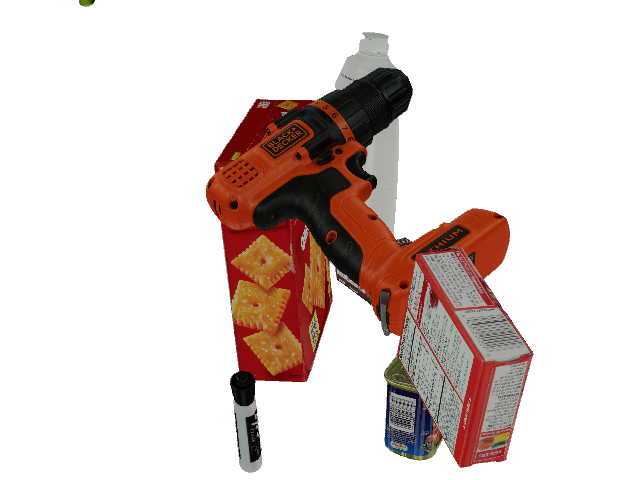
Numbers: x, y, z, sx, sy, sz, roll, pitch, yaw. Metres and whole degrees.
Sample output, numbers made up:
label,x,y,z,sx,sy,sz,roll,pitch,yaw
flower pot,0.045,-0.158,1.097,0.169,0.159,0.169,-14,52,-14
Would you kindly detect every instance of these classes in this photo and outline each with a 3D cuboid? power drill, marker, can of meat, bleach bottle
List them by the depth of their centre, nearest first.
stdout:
label,x,y,z,sx,sy,sz,roll,pitch,yaw
power drill,0.040,-0.033,0.749,0.184,0.057,0.188,-37,56,-19
marker,-0.058,0.142,0.833,0.020,0.020,0.121,0,-43,0
can of meat,0.101,0.154,1.049,0.057,0.084,0.102,12,27,22
bleach bottle,0.048,-0.096,1.153,0.067,0.251,0.103,-7,24,-33

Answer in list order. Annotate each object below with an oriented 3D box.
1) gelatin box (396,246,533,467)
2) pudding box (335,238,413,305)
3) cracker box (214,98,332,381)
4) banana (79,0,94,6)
label,x,y,z,sx,sy,sz,roll,pitch,yaw
gelatin box,0.072,0.058,0.546,0.030,0.073,0.089,-7,37,-17
pudding box,0.088,0.038,1.361,0.113,0.039,0.090,-16,27,-25
cracker box,-0.036,-0.003,0.979,0.072,0.214,0.164,1,27,9
banana,-0.237,-0.219,0.768,0.198,0.069,0.037,15,-37,16
